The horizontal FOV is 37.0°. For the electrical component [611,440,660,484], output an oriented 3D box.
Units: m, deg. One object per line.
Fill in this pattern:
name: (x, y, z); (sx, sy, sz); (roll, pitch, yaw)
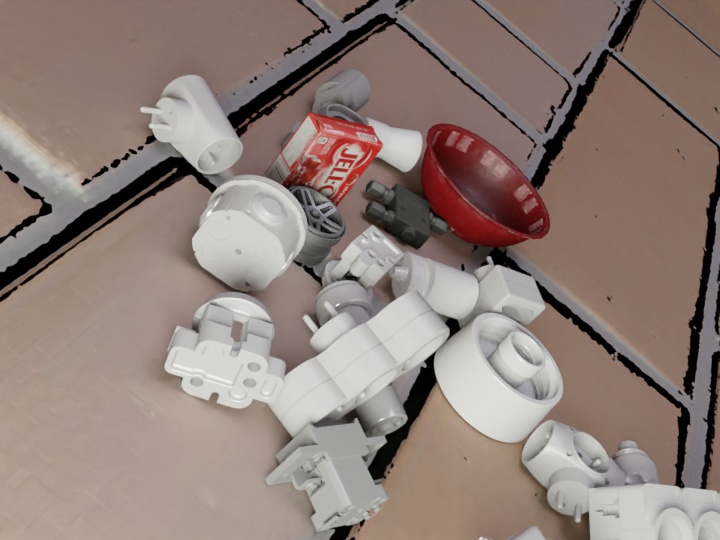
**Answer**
electrical component: (0.239, 0.177, 0.945); (0.043, 0.043, 0.062); (32, 32, -15)

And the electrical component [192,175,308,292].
electrical component: (-0.084, -0.028, 0.820); (0.080, 0.080, 0.051); (36, 38, -9)

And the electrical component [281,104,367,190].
electrical component: (-0.026, -0.118, 1.012); (0.078, 0.057, 0.058); (35, 32, -9)

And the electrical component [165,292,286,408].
electrical component: (-0.089, 0.052, 0.736); (0.078, 0.058, 0.057); (19, 36, -12)

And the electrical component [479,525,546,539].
electrical component: (0.107, 0.224, 0.730); (0.096, 0.061, 0.061); (52, 33, 17)

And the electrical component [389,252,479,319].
electrical component: (0.061, 0.013, 0.957); (0.081, 0.043, 0.043); (19, 38, -31)

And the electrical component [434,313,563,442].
electrical component: (0.124, 0.086, 0.919); (0.108, 0.060, 0.108); (27, 34, -21)

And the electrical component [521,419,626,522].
electrical component: (0.174, 0.173, 0.881); (0.077, 0.044, 0.079); (37, 33, -8)

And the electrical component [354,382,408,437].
electrical component: (0.009, 0.092, 0.809); (0.044, 0.044, 0.065); (5, 51, -44)

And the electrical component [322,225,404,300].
electrical component: (0.000, 0.000, 0.896); (0.048, 0.055, 0.066); (43, 32, 3)

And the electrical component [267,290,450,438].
electrical component: (-0.011, 0.055, 0.771); (0.138, 0.052, 0.073); (-33, 73, -19)

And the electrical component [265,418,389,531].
electrical component: (-0.017, 0.139, 0.723); (0.081, 0.042, 0.063); (1, 51, -45)

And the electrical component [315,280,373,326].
electrical component: (-0.008, 0.042, 0.847); (0.045, 0.045, 0.055); (12, 42, -38)

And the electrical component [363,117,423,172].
electrical component: (0.025, -0.130, 1.096); (0.065, 0.044, 0.044); (17, 39, -26)

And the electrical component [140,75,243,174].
electrical component: (-0.147, -0.123, 0.900); (0.079, 0.044, 0.077); (0, 50, -47)

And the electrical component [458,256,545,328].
electrical component: (0.123, 0.021, 0.990); (0.047, 0.065, 0.076); (18, 38, -32)

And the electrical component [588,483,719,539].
electrical component: (0.257, 0.222, 0.861); (0.150, 0.062, 0.089); (14, 69, -37)

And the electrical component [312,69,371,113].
electrical component: (-0.022, -0.173, 1.094); (0.043, 0.043, 0.081); (40, 32, -1)
